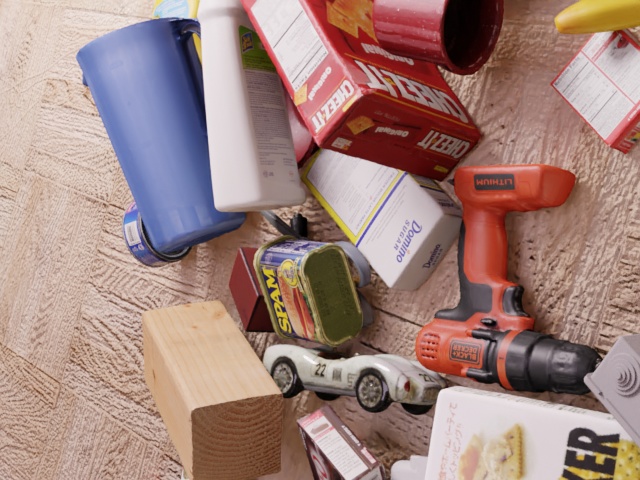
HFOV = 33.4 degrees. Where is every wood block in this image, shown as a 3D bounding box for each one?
[{"bbox_3d":[-0.113,0.148,1.074,0.206,0.090,0.091,-134,41,-59],"label":"wood block"}]

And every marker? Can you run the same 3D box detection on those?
[{"bbox_3d":[-0.017,0.030,1.109,0.020,0.020,0.121,-23,65,41],"label":"marker"}]

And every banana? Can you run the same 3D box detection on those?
[{"bbox_3d":[0.281,-0.184,0.813,0.198,0.069,0.037,2,110,39],"label":"banana"}]

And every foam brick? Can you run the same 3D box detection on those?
[{"bbox_3d":[-0.057,0.052,1.105,0.078,0.051,0.053,-115,36,-45],"label":"foam brick"}]

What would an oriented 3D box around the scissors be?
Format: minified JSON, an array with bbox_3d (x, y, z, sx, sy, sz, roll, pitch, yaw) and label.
[{"bbox_3d":[-0.007,0.001,1.061,0.202,0.016,0.096,51,149,25],"label":"scissors"}]

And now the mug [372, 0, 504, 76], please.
[{"bbox_3d":[0.105,-0.188,0.931,0.082,0.117,0.093,19,69,39],"label":"mug"}]

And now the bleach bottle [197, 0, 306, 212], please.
[{"bbox_3d":[-0.073,-0.156,1.056,0.068,0.102,0.251,-8,88,29],"label":"bleach bottle"}]

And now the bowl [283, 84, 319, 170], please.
[{"bbox_3d":[-0.029,-0.151,1.115,0.162,0.055,0.162,24,121,50],"label":"bowl"}]

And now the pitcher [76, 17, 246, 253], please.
[{"bbox_3d":[-0.161,-0.117,1.174,0.149,0.144,0.243,155,95,-74],"label":"pitcher"}]

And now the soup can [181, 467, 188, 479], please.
[{"bbox_3d":[-0.111,0.244,1.123,0.069,0.068,0.102,7,87,46],"label":"soup can"}]

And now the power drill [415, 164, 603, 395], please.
[{"bbox_3d":[0.164,0.032,0.894,0.185,0.057,0.187,4,84,46],"label":"power drill"}]

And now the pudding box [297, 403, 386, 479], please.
[{"bbox_3d":[0.025,0.216,0.967,0.090,0.039,0.113,43,154,42],"label":"pudding box"}]

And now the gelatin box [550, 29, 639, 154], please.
[{"bbox_3d":[0.242,-0.127,0.870,0.073,0.030,0.089,-52,48,24],"label":"gelatin box"}]

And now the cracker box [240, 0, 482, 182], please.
[{"bbox_3d":[0.037,-0.165,0.993,0.072,0.163,0.214,-49,50,29],"label":"cracker box"}]

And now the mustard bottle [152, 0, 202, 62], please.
[{"bbox_3d":[-0.168,-0.253,1.299,0.096,0.058,0.191,-16,70,48],"label":"mustard bottle"}]

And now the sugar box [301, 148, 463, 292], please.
[{"bbox_3d":[0.059,-0.040,1.029,0.093,0.048,0.176,-56,51,23],"label":"sugar box"}]

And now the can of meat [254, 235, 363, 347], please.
[{"bbox_3d":[-0.009,0.049,1.024,0.084,0.057,0.102,6,116,56],"label":"can of meat"}]

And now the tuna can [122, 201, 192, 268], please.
[{"bbox_3d":[-0.187,-0.012,1.245,0.034,0.085,0.086,-16,70,41],"label":"tuna can"}]
